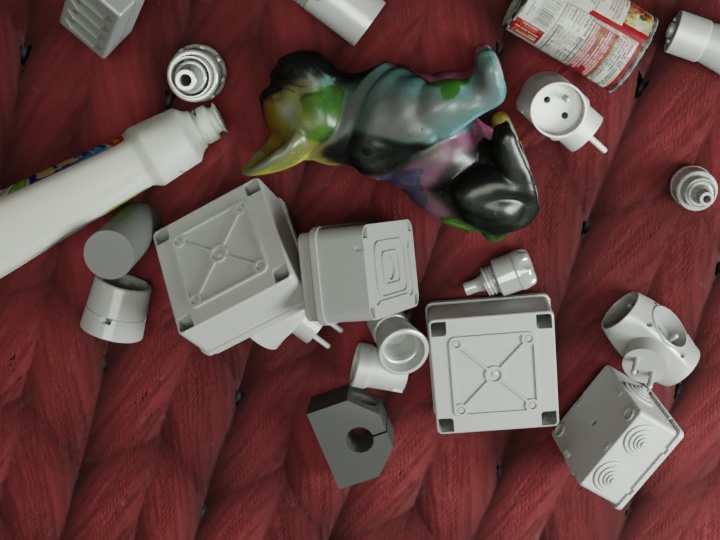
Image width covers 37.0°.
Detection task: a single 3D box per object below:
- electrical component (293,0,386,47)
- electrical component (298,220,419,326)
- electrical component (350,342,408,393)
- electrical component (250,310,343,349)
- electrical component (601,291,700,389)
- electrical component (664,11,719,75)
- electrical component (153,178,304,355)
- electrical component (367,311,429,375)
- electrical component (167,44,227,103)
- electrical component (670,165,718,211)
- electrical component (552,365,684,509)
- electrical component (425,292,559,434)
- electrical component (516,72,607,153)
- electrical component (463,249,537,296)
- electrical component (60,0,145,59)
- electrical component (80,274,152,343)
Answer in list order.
[{"bbox_3d":[-0.024,-0.221,0.859,0.081,0.043,0.043,36,105,-8],"label":"electrical component"},{"bbox_3d":[0.000,0.000,0.880,0.057,0.113,0.078,-4,93,23],"label":"electrical component"},{"bbox_3d":[0.018,0.088,0.952,0.046,0.040,0.040,13,107,-6],"label":"electrical component"},{"bbox_3d":[-0.052,0.037,0.937,0.079,0.043,0.077,37,105,-8],"label":"electrical component"},{"bbox_3d":[0.245,0.069,0.915,0.077,0.079,0.044,42,130,-9],"label":"electrical component"},{"bbox_3d":[0.277,-0.181,0.859,0.065,0.044,0.044,20,106,1],"label":"electrical component"},{"bbox_3d":[-0.104,-0.002,0.892,0.109,0.108,0.056,-27,148,10],"label":"electrical component"},{"bbox_3d":[0.029,0.056,0.927,0.044,0.065,0.044,-6,116,-12],"label":"electrical component"},{"bbox_3d":[-0.136,-0.157,0.873,0.048,0.062,0.048,1,106,2],"label":"electrical component"},{"bbox_3d":[0.277,-0.065,0.882,0.035,0.061,0.035,1,106,2],"label":"electrical component"},{"bbox_3d":[0.218,0.141,0.928,0.048,0.099,0.099,30,106,-19],"label":"electrical component"},{"bbox_3d":[0.115,0.081,0.935,0.109,0.056,0.108,-5,106,4],"label":"electrical component"},{"bbox_3d":[0.167,-0.122,0.862,0.079,0.077,0.043,39,104,-9],"label":"electrical component"},{"bbox_3d":[0.119,0.006,0.925,0.061,0.035,0.035,-20,105,11],"label":"electrical component"},{"bbox_3d":[-0.192,-0.223,0.856,0.047,0.083,0.075,40,66,-9],"label":"electrical component"},{"bbox_3d":[-0.211,0.031,0.938,0.055,0.055,0.047,16,103,-2],"label":"electrical component"}]
